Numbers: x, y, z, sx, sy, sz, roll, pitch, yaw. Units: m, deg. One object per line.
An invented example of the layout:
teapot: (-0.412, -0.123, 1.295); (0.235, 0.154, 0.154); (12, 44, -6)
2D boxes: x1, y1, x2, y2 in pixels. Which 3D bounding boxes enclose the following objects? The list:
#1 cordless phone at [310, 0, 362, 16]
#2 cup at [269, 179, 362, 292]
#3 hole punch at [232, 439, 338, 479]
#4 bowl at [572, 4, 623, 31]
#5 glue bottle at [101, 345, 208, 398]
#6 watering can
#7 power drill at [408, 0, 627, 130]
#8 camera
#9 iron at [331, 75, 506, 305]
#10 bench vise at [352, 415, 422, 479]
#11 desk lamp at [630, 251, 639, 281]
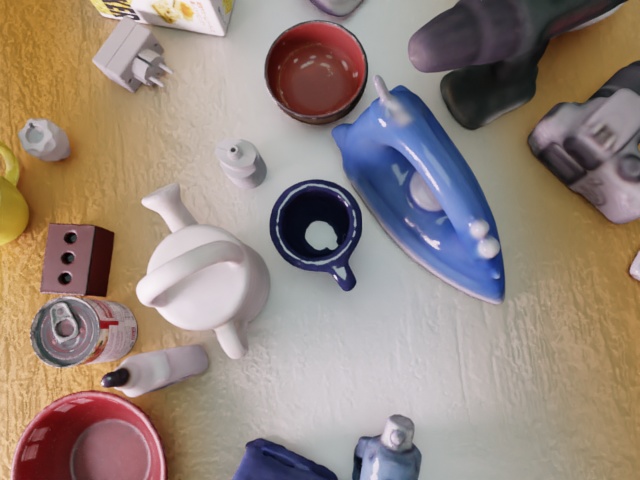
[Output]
cordless phone: (0.025, -0.342, 0.600); (0.094, 0.185, 0.148); (33, 85, 8)
cup: (0.005, 0.002, 0.595); (0.091, 0.095, 0.117); (-30, 81, -1)
hole punch: (-0.044, 0.260, 0.561); (0.108, 0.091, 0.101); (22, 83, 7)
bowl: (0.256, -0.296, 0.635); (0.167, 0.075, 0.167); (0, 81, 3)
glue bottle: (-0.164, 0.126, 0.547); (0.078, 0.173, 0.037); (-21, 80, 0)
watering can: (-0.117, 0.031, 0.548); (0.172, 0.194, 0.101); (41, 86, 9)
power drill: (0.180, -0.187, 0.555); (0.229, 0.208, 0.075); (-29, 80, -1)
camera: (0.316, -0.112, 0.590); (0.137, 0.101, 0.143); (-45, 81, -4)
iron: (0.119, -0.047, 0.572); (0.118, 0.141, 0.258); (-35, 81, -2)
bench vise: (0.040, 0.264, 0.490); (0.121, 0.220, 0.207); (-7, 81, 3)
desk lamp: (0.418, -0.036, 0.516); (0.118, 0.213, 0.203); (31, 84, 8)
